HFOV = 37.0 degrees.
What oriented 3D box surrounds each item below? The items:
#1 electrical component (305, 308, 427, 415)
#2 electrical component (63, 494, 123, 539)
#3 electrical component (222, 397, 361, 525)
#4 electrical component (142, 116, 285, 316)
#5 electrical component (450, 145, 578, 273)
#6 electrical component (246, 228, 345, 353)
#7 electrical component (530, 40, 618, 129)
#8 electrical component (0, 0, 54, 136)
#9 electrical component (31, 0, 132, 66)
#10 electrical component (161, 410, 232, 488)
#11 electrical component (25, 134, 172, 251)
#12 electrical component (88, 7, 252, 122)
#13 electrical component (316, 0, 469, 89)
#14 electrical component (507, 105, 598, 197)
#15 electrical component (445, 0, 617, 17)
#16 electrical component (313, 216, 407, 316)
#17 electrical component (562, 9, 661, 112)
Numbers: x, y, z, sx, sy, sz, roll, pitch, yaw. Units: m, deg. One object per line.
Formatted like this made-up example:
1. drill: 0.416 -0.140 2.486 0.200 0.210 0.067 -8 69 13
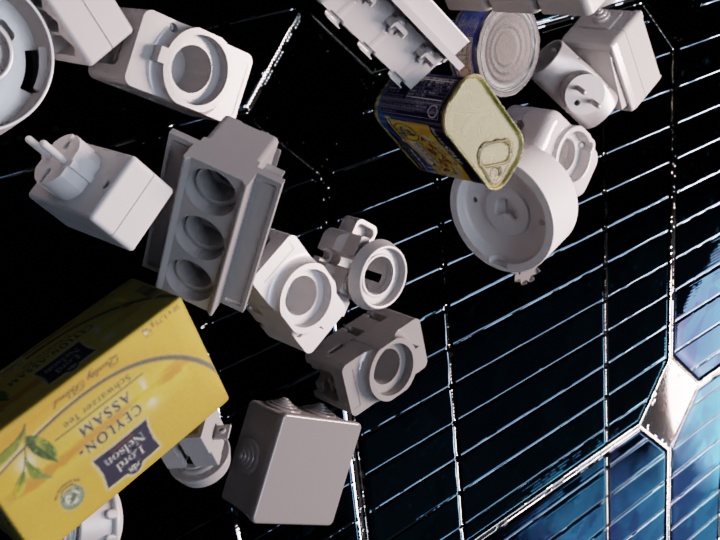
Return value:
1. electrical component: 0.009 0.075 0.899 0.089 0.056 0.050 -31 122 -33
2. electrical component: -0.198 0.173 0.743 0.062 0.048 0.048 0 103 -31
3. electrical component: -0.056 0.154 0.866 0.100 0.048 0.099 15 92 -45
4. electrical component: -0.096 -0.038 0.725 0.063 0.079 0.121 -62 175 -48
5. electrical component: 0.141 -0.059 0.949 0.060 0.108 0.108 -32 123 -40
6. electrical component: -0.057 0.015 0.818 0.050 0.056 0.089 -51 131 -20
7. electrical component: 0.198 -0.163 0.974 0.077 0.079 0.043 38 103 -20
8. electrical component: -0.229 -0.122 0.623 0.099 0.064 0.099 -2 94 -34
9. electrical component: -0.171 -0.181 0.655 0.075 0.047 0.083 -47 130 -23
10. electrical component: -0.124 0.127 0.791 0.048 0.066 0.055 -81 159 -46
11. electrical component: -0.174 -0.058 0.664 0.076 0.083 0.047 44 72 -42
12. electrical component: -0.122 -0.134 0.710 0.089 0.056 0.050 17 91 -45
13. electrical component: 0.019 -0.196 0.813 0.063 0.078 0.121 -43 135 12
14. electrical component: 0.176 -0.109 0.997 0.095 0.059 0.053 32 80 -44
15. electrical component: 0.140 -0.249 0.855 0.089 0.150 0.061 -48 129 -22
16. electrical component: 0.000 0.000 0.866 0.058 0.057 0.078 27 84 -45
17. electrical component: 0.235 -0.203 1.022 0.061 0.062 0.096 -48 131 -22
